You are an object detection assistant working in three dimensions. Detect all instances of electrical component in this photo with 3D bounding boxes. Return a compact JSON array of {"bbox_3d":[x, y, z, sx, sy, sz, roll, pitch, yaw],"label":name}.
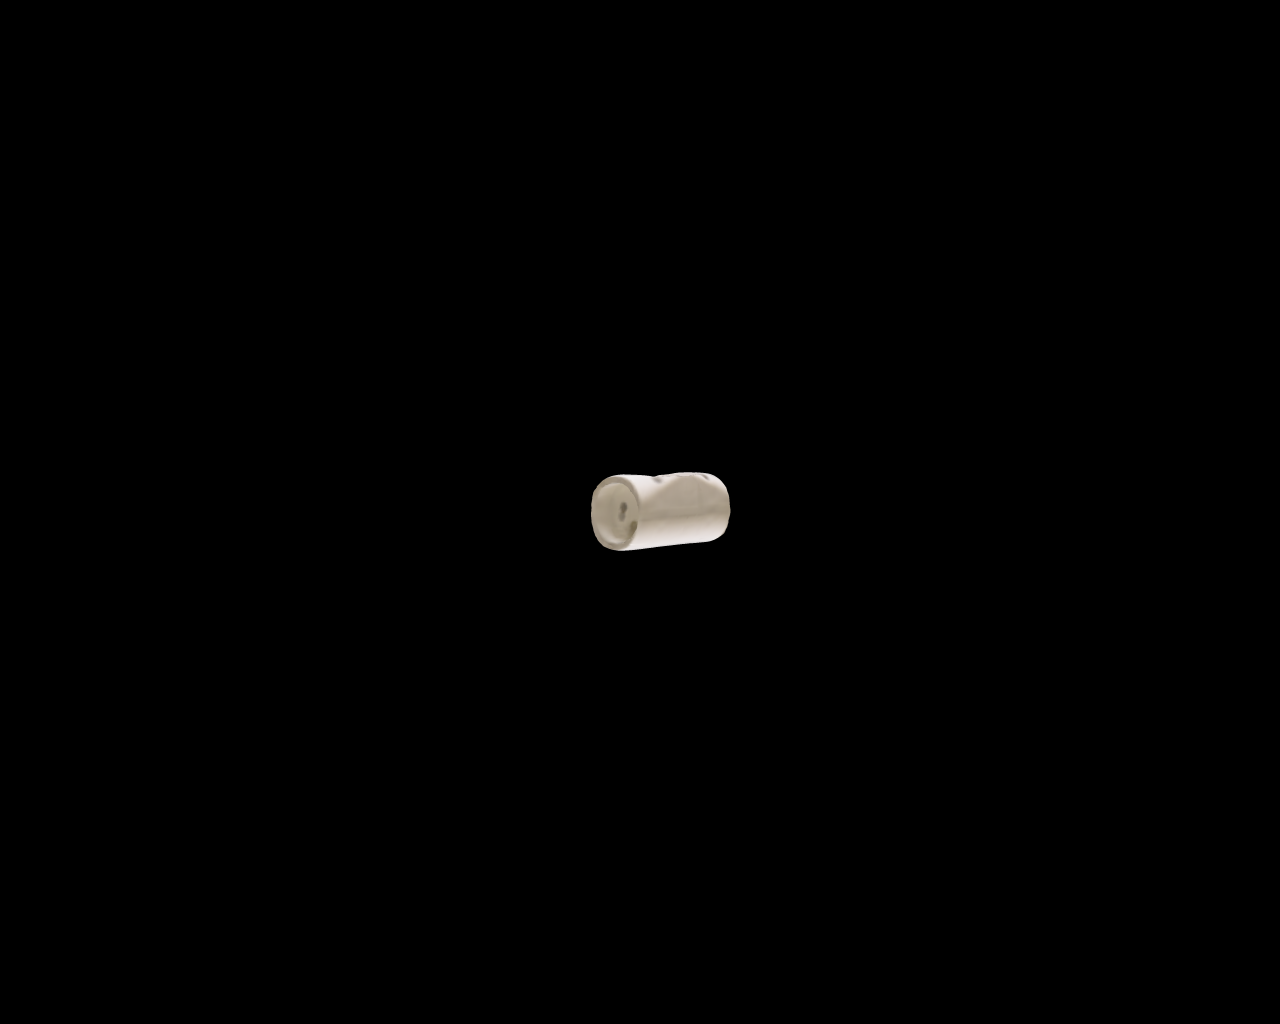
[{"bbox_3d":[0.001,-0.003,0.650,0.077,0.044,0.079,-4,6,-43],"label":"electrical component"}]
